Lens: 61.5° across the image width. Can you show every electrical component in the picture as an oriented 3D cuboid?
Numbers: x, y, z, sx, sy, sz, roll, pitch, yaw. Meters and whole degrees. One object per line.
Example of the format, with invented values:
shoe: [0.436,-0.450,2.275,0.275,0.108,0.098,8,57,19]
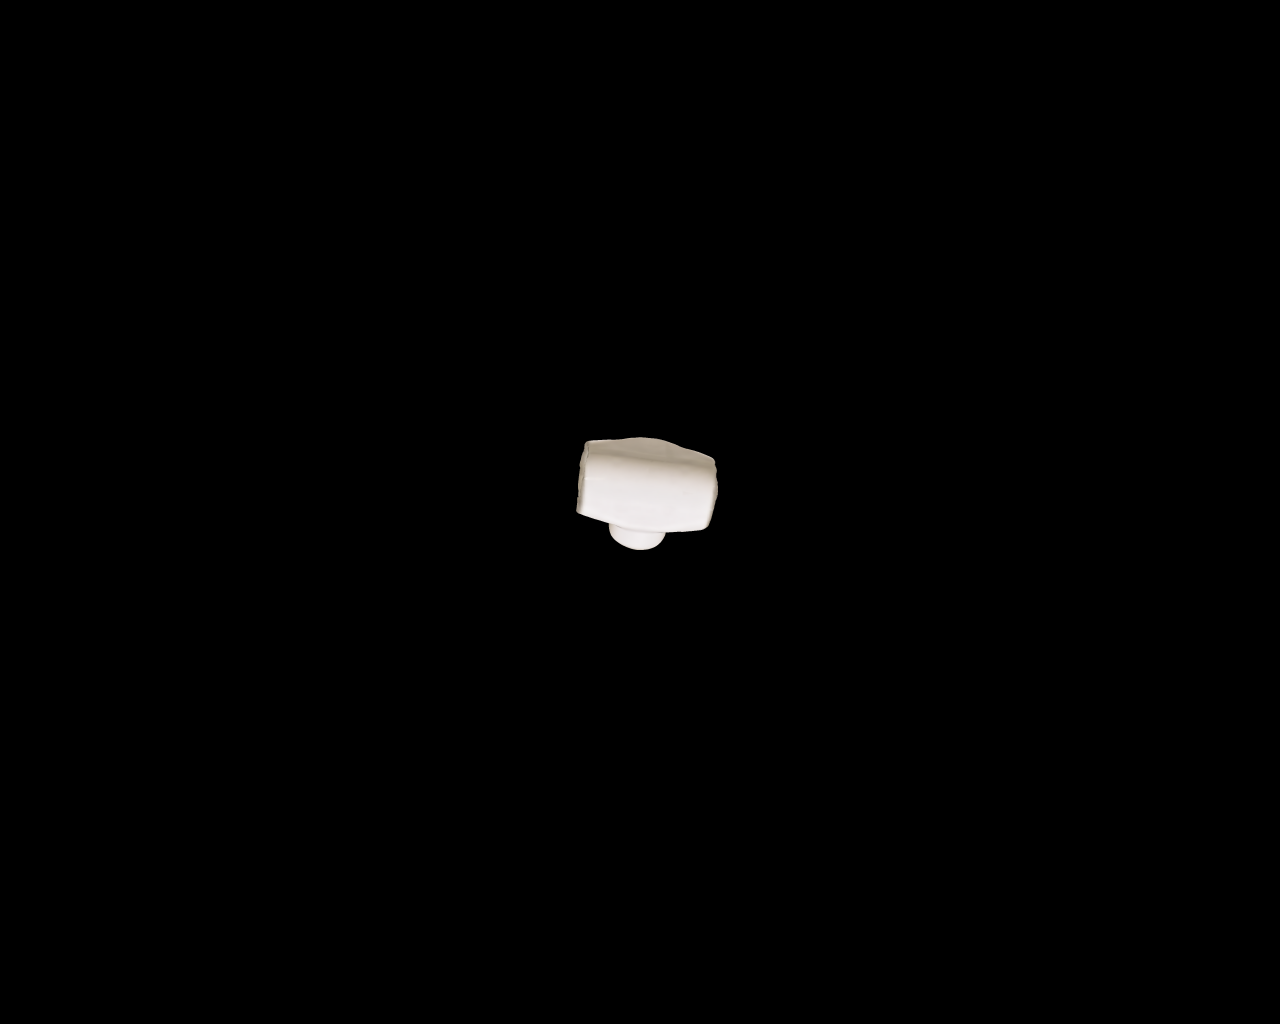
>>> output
electrical component: [0.001,-0.003,0.650,0.077,0.079,0.044,7,40,-6]
